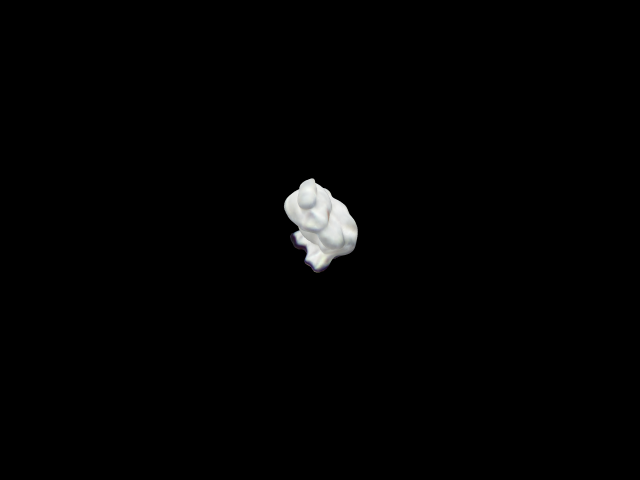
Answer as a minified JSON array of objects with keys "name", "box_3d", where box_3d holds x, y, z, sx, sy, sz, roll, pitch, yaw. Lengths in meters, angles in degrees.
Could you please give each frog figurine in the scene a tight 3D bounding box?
[{"name":"frog figurine","box_3d":[0.003,-0.043,0.850,0.123,0.155,0.141,-4,41,-4]}]
